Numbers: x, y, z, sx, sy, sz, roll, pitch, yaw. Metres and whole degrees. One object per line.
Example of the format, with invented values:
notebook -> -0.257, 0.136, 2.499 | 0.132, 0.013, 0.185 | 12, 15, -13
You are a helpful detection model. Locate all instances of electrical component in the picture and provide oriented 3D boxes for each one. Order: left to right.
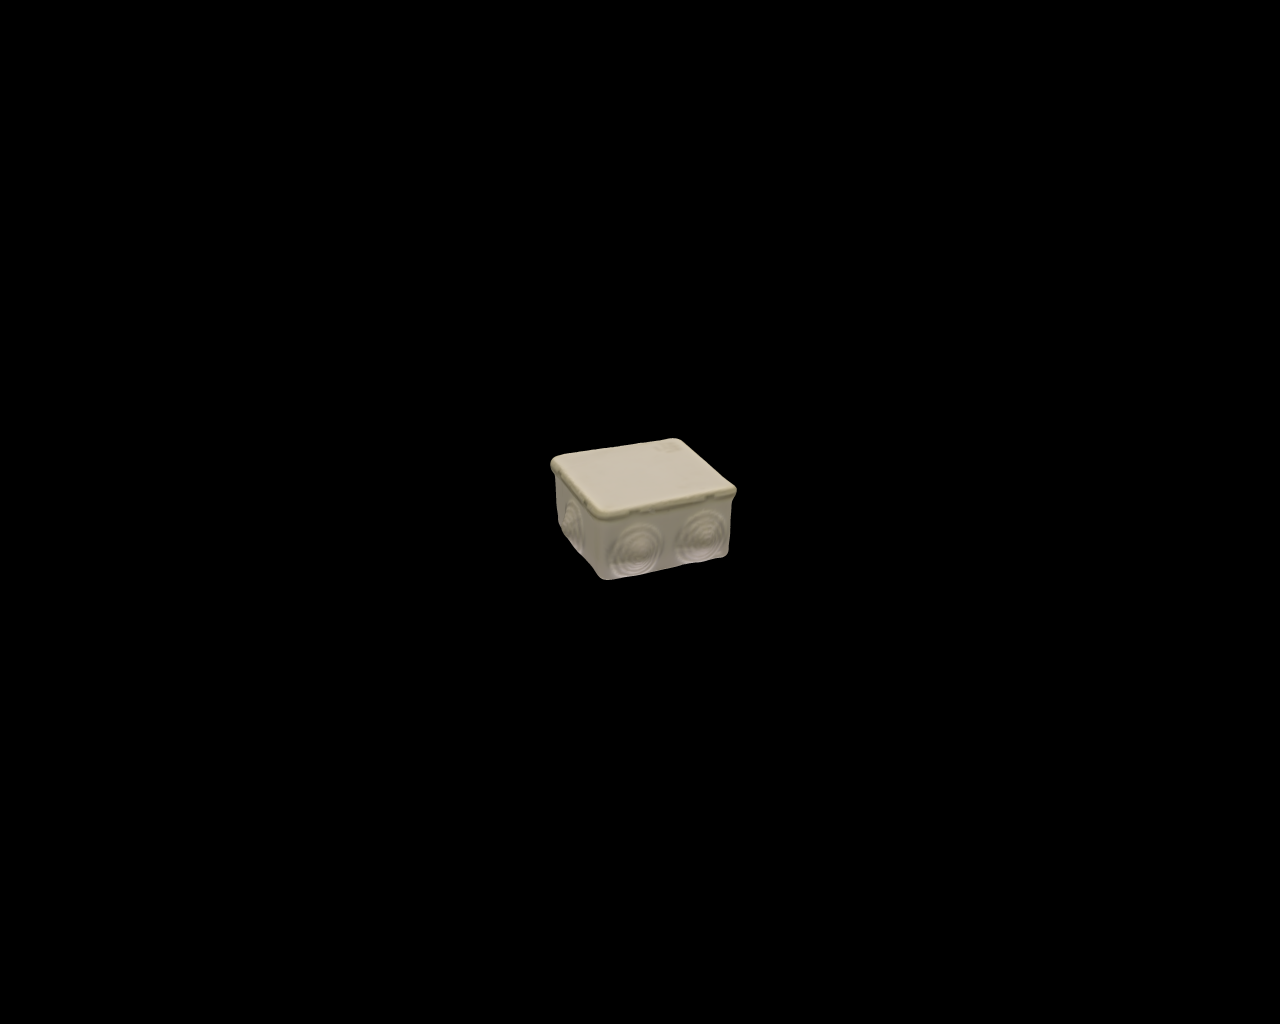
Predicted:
electrical component -> 0.001, -0.003, 0.650 | 0.100, 0.048, 0.100 | -10, 28, -20
